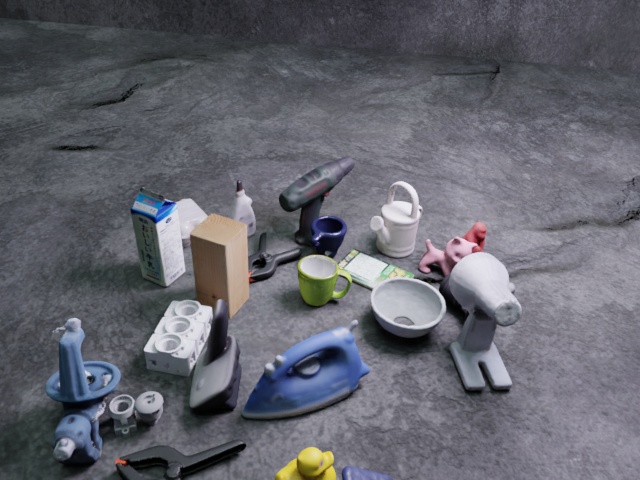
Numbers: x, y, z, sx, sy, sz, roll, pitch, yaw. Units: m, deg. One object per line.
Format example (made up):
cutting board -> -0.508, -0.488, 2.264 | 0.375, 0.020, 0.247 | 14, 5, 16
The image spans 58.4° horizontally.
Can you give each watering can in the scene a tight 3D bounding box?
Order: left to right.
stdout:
watering can -> 0.200, -0.055, 1.460 | 0.100, 0.194, 0.173 | 19, 39, 20

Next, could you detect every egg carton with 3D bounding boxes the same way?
egg carton -> -0.353, -0.048, 1.500 | 0.107, 0.069, 0.149 | -22, 44, -31

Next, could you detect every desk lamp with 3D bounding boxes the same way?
desk lamp -> 0.337, 0.160, 1.165 | 0.118, 0.214, 0.203 | -2, 37, -8

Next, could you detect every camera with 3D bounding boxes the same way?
camera -> 0.356, 0.119, 1.319 | 0.143, 0.101, 0.136 | -28, 47, -36

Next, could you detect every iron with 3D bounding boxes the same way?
iron -> -0.030, 0.240, 1.081 | 0.259, 0.141, 0.118 | -18, 42, -27

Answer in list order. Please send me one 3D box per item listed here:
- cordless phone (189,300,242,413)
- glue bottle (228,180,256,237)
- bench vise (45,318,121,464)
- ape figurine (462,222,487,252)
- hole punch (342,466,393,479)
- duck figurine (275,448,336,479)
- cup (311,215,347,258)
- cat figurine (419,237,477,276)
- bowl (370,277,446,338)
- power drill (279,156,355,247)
cordless phone -> -0.196, 0.214, 1.063 | 0.094, 0.185, 0.147 | 0, 37, -5
glue bottle -> -0.203, -0.079, 1.469 | 0.078, 0.173, 0.037 | -27, 46, -35
bench vise -> -0.396, 0.253, 0.960 | 0.122, 0.220, 0.206 | -12, 39, -20
ape figurine -> 0.409, -0.004, 1.498 | 0.078, 0.092, 0.076 | -28, 47, -36
hole punch -> 0.081, 0.415, 0.897 | 0.101, 0.091, 0.108 | -1, 37, -7
duck figurine -> -0.023, 0.378, 0.941 | 0.105, 0.086, 0.077 | -8, 38, -16
cup -> 0.013, 0.005, 1.443 | 0.091, 0.095, 0.118 | 23, 40, 24
cat figurine -> 0.318, 0.031, 1.420 | 0.127, 0.118, 0.067 | 13, 37, 12
bowl -> 0.190, 0.161, 1.266 | 0.167, 0.075, 0.167 | 3, 36, -2
power drill -> -0.006, -0.097, 1.484 | 0.230, 0.208, 0.075 | -26, 46, -34
